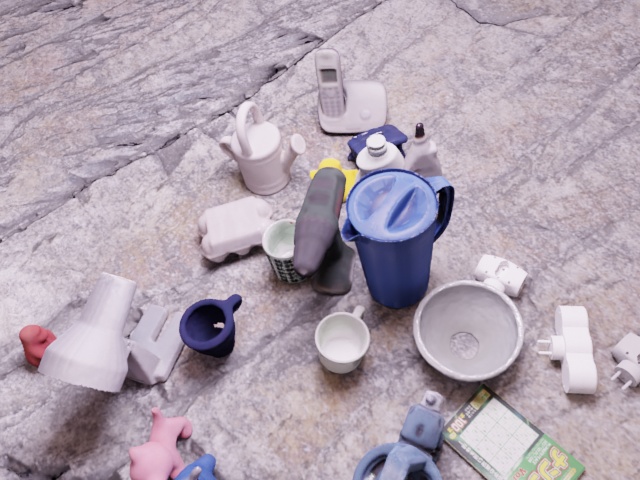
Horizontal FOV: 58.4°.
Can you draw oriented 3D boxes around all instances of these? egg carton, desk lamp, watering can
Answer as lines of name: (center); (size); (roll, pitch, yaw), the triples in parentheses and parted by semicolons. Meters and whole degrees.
egg carton: (-0.157, -0.020, 1.086); (0.150, 0.069, 0.107); (-18, 56, -2)
desk lamp: (-0.319, 0.158, 0.911); (0.117, 0.214, 0.203); (12, 60, 18)
watering can: (-0.114, -0.185, 1.111); (0.172, 0.194, 0.101); (-10, 56, 4)

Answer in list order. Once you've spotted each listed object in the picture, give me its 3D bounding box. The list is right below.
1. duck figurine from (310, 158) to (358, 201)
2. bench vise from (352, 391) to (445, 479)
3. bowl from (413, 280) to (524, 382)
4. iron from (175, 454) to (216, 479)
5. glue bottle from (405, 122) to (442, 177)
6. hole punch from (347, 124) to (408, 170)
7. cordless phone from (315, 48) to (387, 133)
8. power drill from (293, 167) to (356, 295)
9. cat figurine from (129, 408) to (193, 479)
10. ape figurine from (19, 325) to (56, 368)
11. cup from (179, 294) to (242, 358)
duck figurine: (0.028, -0.123, 1.111); (0.104, 0.086, 0.077); (-12, 56, 2)
bench vise: (0.102, 0.287, 0.748); (0.121, 0.220, 0.207); (2, 58, 12)
bowl: (0.230, 0.151, 0.902); (0.167, 0.075, 0.167); (-5, 57, 7)
iron: (-0.228, 0.410, 0.773); (0.118, 0.142, 0.259); (36, 70, 28)
glue bottle: (0.185, -0.152, 1.048); (0.078, 0.173, 0.037); (-11, 56, 3)
hole punch: (0.111, -0.186, 1.134); (0.108, 0.091, 0.101); (-23, 56, -5)
cordless phone: (0.061, -0.308, 1.165); (0.147, 0.185, 0.094); (-2, 57, 9)
power drill: (0.009, 0.003, 0.957); (0.075, 0.209, 0.229); (2, 58, 12)
cat figurine: (-0.244, 0.315, 0.853); (0.067, 0.118, 0.127); (-6, 56, 6)
ape figurine: (-0.488, 0.179, 1.001); (0.076, 0.092, 0.077); (-31, 57, -10)
cup: (-0.169, 0.148, 0.963); (0.091, 0.095, 0.118); (36, 70, 28)
